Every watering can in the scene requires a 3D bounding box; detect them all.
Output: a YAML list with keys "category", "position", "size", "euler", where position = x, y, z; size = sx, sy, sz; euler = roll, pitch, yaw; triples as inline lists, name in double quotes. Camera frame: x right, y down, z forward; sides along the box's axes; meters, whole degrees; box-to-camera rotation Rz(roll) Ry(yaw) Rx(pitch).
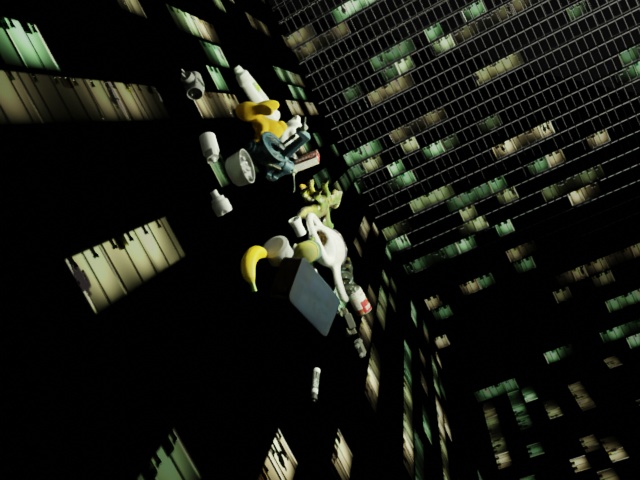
- category: "watering can"
  position: [0.038, 0.062, 1.863]
  size: [0.103, 0.224, 0.351]
  euler: [-26, 79, 14]

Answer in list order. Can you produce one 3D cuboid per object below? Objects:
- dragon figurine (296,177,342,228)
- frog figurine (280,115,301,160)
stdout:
- category: "dragon figurine"
  position: [0.006, -0.103, 2.045]
  size: [0.122, 0.420, 0.238]
  euler: [-8, 122, 27]
- category: "frog figurine"
  position: [-0.119, -0.404, 1.972]
  size: [0.122, 0.139, 0.158]
  euler: [14, 100, -36]
